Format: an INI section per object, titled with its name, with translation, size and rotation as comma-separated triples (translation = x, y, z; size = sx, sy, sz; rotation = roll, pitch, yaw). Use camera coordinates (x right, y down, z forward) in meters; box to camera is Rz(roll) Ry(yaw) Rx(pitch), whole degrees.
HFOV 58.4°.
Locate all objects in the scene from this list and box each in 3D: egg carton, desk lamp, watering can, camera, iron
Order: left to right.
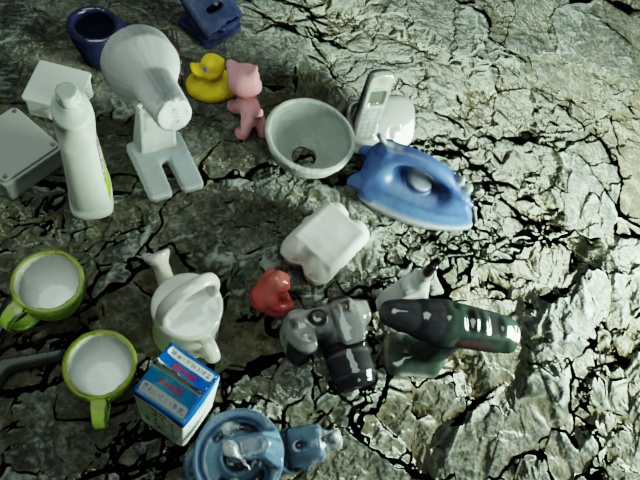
[desk lamp]
translation = -0.262, -0.205, 0.929
size = 0.118, 0.213, 0.203
rotation = -22, 72, -23
[watering can]
translation = -0.194, 0.093, 0.811
size = 0.173, 0.194, 0.101
rotation = 35, 61, 4
[egg carton]
translation = 0.009, 0.004, 0.980
size = 0.107, 0.069, 0.150
rotation = 41, 61, 7
[camera]
translation = 0.025, 0.165, 0.887
size = 0.143, 0.100, 0.136
rotation = -11, 67, -19
[iron]
translation = 0.188, -0.106, 1.041
size = 0.258, 0.141, 0.119
rotation = 23, 61, -3

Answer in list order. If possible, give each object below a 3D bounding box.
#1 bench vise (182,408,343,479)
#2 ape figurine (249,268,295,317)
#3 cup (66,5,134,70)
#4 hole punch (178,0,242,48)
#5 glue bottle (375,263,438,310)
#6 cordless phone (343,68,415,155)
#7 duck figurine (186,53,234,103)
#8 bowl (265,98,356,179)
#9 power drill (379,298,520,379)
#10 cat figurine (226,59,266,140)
[bench vise]
translation = -0.071, 0.262, 0.745
size = 0.208, 0.219, 0.121
rotation = -22, 71, -23
[ape figurine]
translation = -0.072, 0.078, 0.909
size = 0.076, 0.092, 0.078
rotation = -3, 65, -16
[cup]
translation = -0.390, -0.358, 1.039
size = 0.118, 0.095, 0.091
rotation = -7, 66, -18
[hole punch]
translation = -0.214, -0.454, 1.135
size = 0.101, 0.091, 0.109
rotation = 42, 62, 8
[glue bottle]
translation = 0.150, 0.076, 0.923
size = 0.078, 0.173, 0.037
rotation = -10, 67, -19
[cordless phone]
translation = 0.124, -0.247, 1.069
size = 0.148, 0.185, 0.094
rotation = -14, 68, -20
[duck figurine]
translation = -0.197, -0.311, 1.072
size = 0.105, 0.086, 0.077
rotation = -5, 66, -17
[bowl]
translation = -0.024, -0.175, 1.057
size = 0.167, 0.074, 0.167
rotation = 6, 63, -12
[power drill]
translation = 0.171, 0.149, 0.872
size = 0.230, 0.208, 0.075
rotation = 6, 63, -12
[cat figurine]
translation = -0.131, -0.266, 1.049
size = 0.067, 0.117, 0.127
rotation = -15, 69, -21
